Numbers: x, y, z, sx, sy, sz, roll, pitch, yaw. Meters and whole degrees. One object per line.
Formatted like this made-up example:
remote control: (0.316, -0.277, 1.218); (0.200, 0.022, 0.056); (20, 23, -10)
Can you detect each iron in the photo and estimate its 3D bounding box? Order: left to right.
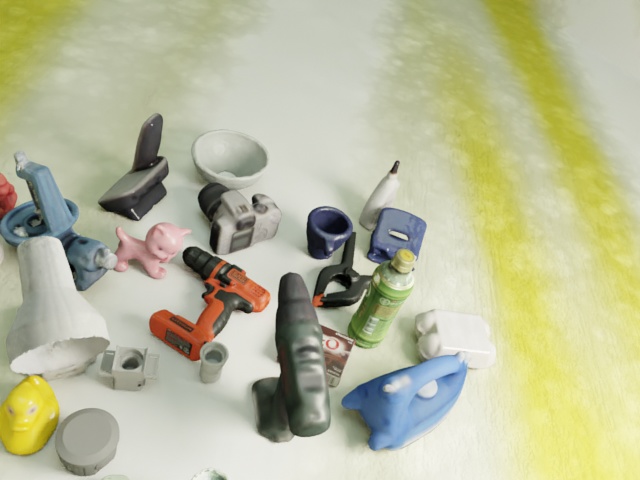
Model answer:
iron: (0.170, 0.232, 0.928); (0.259, 0.141, 0.118); (-17, 55, -32)

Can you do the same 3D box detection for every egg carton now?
egg carton: (0.247, 0.186, 1.053); (0.150, 0.069, 0.107); (8, 45, -12)

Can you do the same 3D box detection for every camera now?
camera: (-0.166, -0.061, 1.121); (0.143, 0.101, 0.136); (-21, 57, -34)

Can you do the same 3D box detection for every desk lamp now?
desk lamp: (-0.372, 0.111, 0.797); (0.118, 0.213, 0.202); (-11, 52, -28)

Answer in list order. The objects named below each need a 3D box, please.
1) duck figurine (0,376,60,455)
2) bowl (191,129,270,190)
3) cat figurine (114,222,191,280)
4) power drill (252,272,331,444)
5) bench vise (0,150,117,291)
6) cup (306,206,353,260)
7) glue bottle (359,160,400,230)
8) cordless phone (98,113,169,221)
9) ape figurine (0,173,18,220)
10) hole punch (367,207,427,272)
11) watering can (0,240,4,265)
duck figurine: (-0.395, 0.223, 0.771); (0.078, 0.086, 0.104); (3, 46, -17)
bowl: (-0.194, -0.159, 1.227); (0.167, 0.075, 0.167); (10, 45, -10)
cat figurine: (-0.294, 0.005, 0.999); (0.128, 0.118, 0.067); (11, 44, -9)
power drill: (-0.044, 0.193, 0.840); (0.076, 0.208, 0.229); (0, 47, -19)
bench vise: (-0.414, -0.035, 0.920); (0.207, 0.220, 0.121); (15, 44, -5)
cup: (0.010, 0.004, 1.126); (0.092, 0.095, 0.117); (10, 45, -10)
glue bottle: (0.138, -0.101, 1.219); (0.037, 0.173, 0.078); (41, 48, 21)
cordless phone: (-0.346, -0.143, 1.076); (0.094, 0.185, 0.148); (22, 44, 2)
ape figurine: (-0.564, -0.080, 1.002); (0.076, 0.092, 0.078); (23, 44, 3)
hole punch: (0.161, -0.001, 1.189); (0.108, 0.091, 0.101); (19, 44, -1)
watering can: (-0.551, -0.031, 0.885); (0.172, 0.194, 0.101); (26, 44, 6)
